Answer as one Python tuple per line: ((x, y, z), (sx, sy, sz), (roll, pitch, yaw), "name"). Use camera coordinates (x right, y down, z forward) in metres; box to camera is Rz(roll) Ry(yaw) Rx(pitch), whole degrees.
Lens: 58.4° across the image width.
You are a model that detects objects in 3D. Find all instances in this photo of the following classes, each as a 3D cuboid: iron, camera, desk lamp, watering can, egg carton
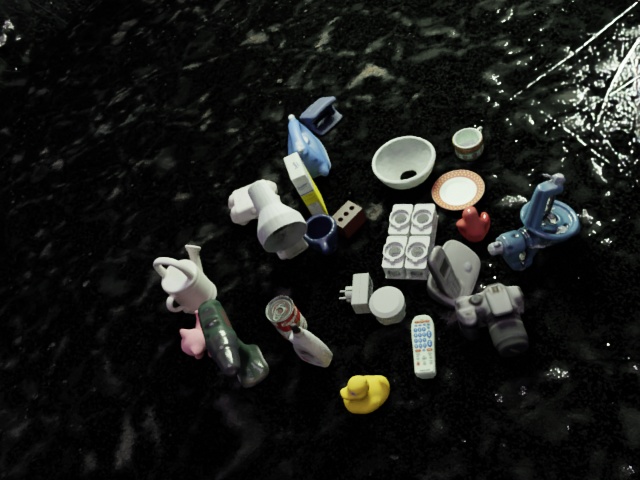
((-0.058, -0.282, 1.650), (0.118, 0.142, 0.258), (-22, 50, 5), "iron")
((0.361, 0.169, 1.181), (0.143, 0.101, 0.136), (-17, 51, 9), "camera")
((-0.105, -0.040, 1.443), (0.118, 0.214, 0.202), (-31, 50, -2), "desk lamp")
((-0.348, 0.093, 1.452), (0.100, 0.194, 0.172), (-14, 51, 11), "watering can")
((-0.185, -0.104, 1.615), (0.150, 0.070, 0.107), (-22, 50, 5), "egg carton")

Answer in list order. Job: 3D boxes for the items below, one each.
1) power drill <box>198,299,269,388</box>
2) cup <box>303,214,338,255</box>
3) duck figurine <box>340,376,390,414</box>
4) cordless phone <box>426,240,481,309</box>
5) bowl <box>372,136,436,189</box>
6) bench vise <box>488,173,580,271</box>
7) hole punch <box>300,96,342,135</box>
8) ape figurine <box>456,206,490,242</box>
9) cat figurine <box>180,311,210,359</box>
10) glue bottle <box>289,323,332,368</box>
((-0.192, 0.244, 1.271), (0.075, 0.209, 0.229), (-34, 50, -4), "power drill")
((0.013, 0.005, 1.441), (0.091, 0.095, 0.117), (-22, 50, 5), "cup")
((0.090, 0.311, 1.192), (0.104, 0.086, 0.077), (-25, 50, 2), "duck figurine")
((0.282, 0.050, 1.243), (0.093, 0.185, 0.148), (11, 60, 28), "cordless phone")
((0.226, -0.191, 1.515), (0.167, 0.075, 0.167), (-10, 52, 14), "bowl")
((0.461, -0.032, 1.212), (0.207, 0.220, 0.121), (-41, 51, -11), "bench vise")
((-0.005, -0.387, 1.739), (0.109, 0.091, 0.100), (-45, 52, -14), "hole punch")
((0.358, -0.044, 1.344), (0.077, 0.092, 0.076), (-3, 55, 20), "ape figurine")
((-0.294, 0.232, 1.379), (0.067, 0.118, 0.128), (-9, 53, 15), "cat figurine")
((-0.032, 0.223, 1.247), (0.078, 0.173, 0.037), (8, 59, 27), "glue bottle")
